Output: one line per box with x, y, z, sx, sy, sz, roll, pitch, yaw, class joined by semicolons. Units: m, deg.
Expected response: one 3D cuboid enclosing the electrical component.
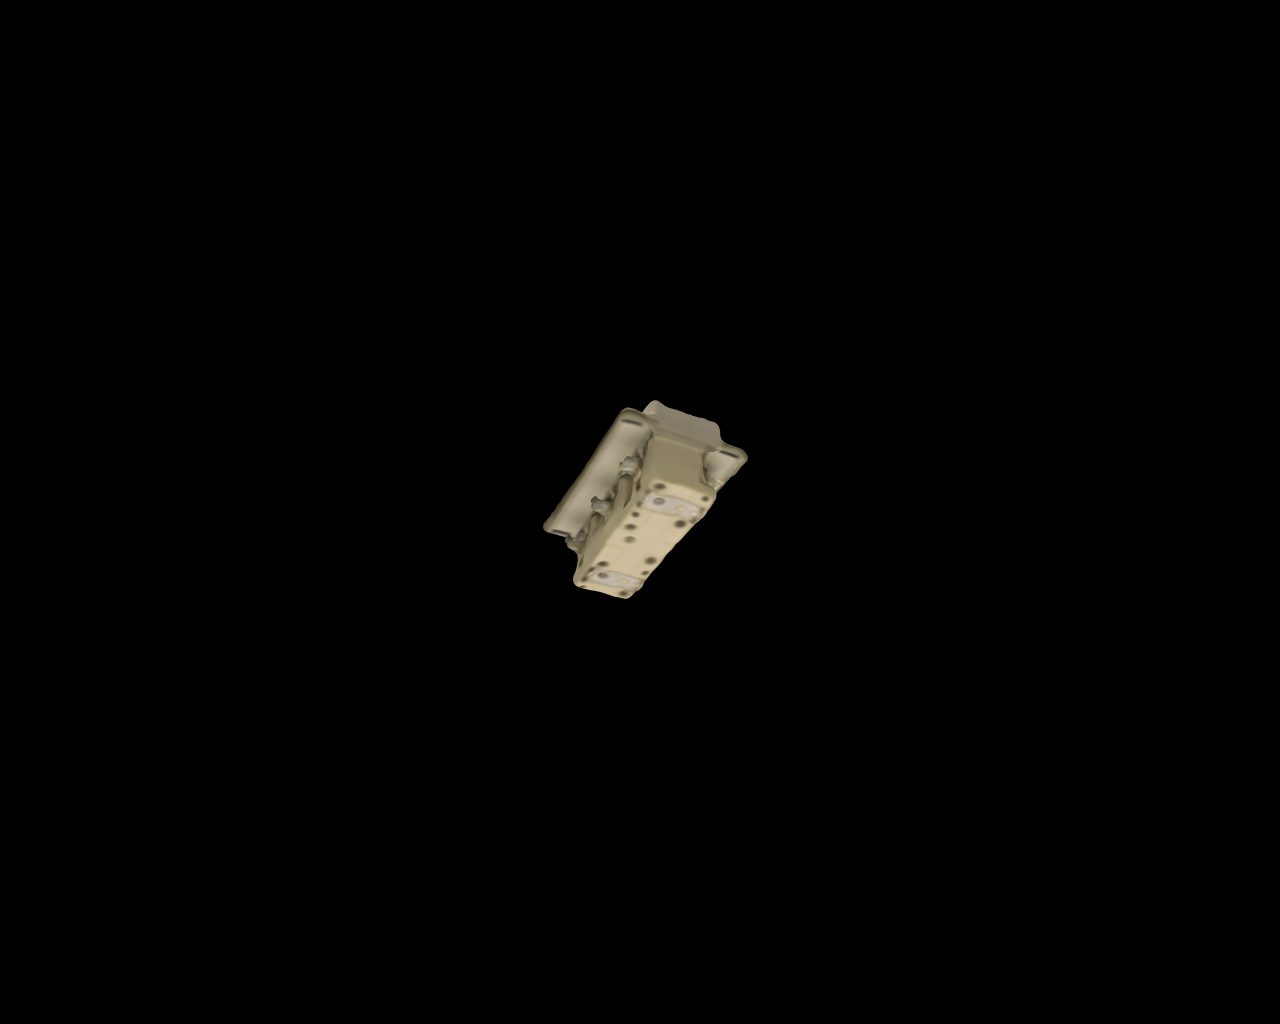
0.001;-0.003;0.650;0.079;0.063;0.121;17;-41;-21;electrical component
